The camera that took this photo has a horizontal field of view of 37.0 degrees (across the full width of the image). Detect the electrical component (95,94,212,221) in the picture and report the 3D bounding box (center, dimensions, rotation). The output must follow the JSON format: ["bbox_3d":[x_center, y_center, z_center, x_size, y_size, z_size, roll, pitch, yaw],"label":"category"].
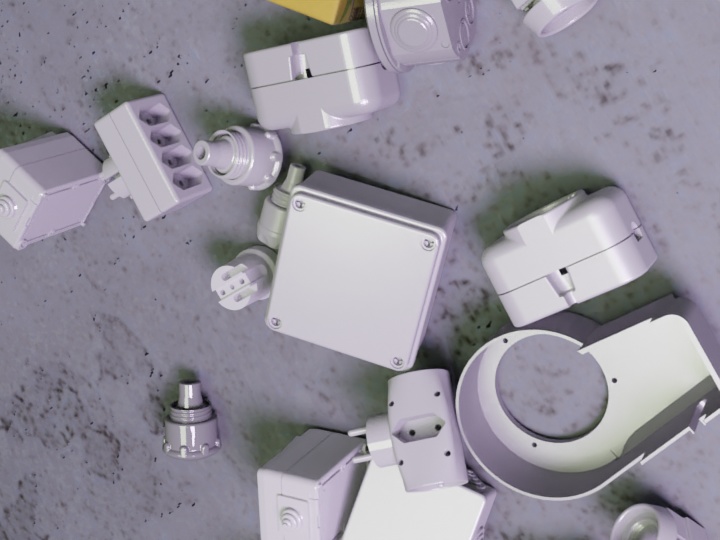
[{"bbox_3d":[-0.169,-0.078,0.818,0.076,0.047,0.083,-25,94,31],"label":"electrical component"}]

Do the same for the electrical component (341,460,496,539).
[{"bbox_3d":[0.043,0.183,0.777,0.100,0.048,0.099,21,95,20],"label":"electrical component"}]

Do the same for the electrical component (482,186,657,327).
[{"bbox_3d":[0.129,-0.012,0.678,0.095,0.054,0.059,-26,93,32],"label":"electrical component"}]

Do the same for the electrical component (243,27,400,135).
[{"bbox_3d":[-0.024,-0.126,0.722,0.095,0.054,0.059,-5,104,29],"label":"electrical component"}]

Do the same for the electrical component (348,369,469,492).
[{"bbox_3d":[0.030,0.114,0.740,0.079,0.043,0.077,-15,72,17],"label":"electrical component"}]

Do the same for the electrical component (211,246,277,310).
[{"bbox_3d":[-0.084,0.007,0.802,0.040,0.046,0.040,9,110,24],"label":"electrical component"}]

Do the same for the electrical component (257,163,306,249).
[{"bbox_3d":[-0.052,-0.047,0.775,0.035,0.035,0.061,25,113,19],"label":"electrical component"}]

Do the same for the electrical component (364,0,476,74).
[{"bbox_3d":[0.037,-0.164,0.663,0.051,0.080,0.080,-2,105,23],"label":"electrical component"}]

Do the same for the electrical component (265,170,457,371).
[{"bbox_3d":[0.000,0.000,0.740,0.109,0.056,0.108,17,114,9],"label":"electrical component"}]

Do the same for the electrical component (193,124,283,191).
[{"bbox_3d":[-0.089,-0.081,0.763,0.048,0.062,0.048,1,92,41],"label":"electrical component"}]

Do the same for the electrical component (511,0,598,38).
[{"bbox_3d":[0.110,-0.173,0.641,0.066,0.048,0.055,-35,81,32],"label":"electrical component"}]

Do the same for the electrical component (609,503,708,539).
[{"bbox_3d":[0.196,0.182,0.698,0.055,0.066,0.048,35,125,-24],"label":"electrical component"}]

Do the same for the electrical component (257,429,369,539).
[{"bbox_3d":[-0.039,0.166,0.801,0.061,0.096,0.061,7,109,27],"label":"electrical component"}]

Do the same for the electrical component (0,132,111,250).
[{"bbox_3d":[-0.255,-0.064,0.840,0.061,0.096,0.061,43,121,9],"label":"electrical component"}]

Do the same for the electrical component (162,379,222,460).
[{"bbox_3d":[-0.137,0.120,0.869,0.048,0.048,0.062,5,102,27],"label":"electrical component"}]
